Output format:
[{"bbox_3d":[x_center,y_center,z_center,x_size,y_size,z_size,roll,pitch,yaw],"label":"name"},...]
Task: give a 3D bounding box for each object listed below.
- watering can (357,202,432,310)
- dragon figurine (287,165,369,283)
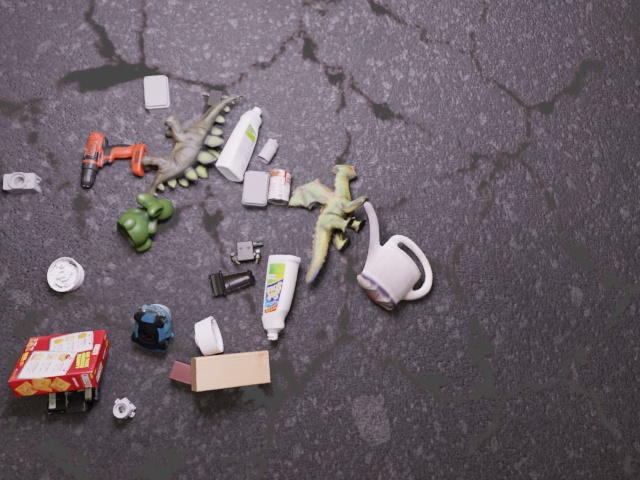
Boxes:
[{"bbox_3d":[0.200,0.068,1.596,0.346,0.103,0.226,46,75,-10],"label":"watering can"},{"bbox_3d":[0.005,-0.083,1.649,0.245,0.120,0.415,34,73,21],"label":"dragon figurine"}]
